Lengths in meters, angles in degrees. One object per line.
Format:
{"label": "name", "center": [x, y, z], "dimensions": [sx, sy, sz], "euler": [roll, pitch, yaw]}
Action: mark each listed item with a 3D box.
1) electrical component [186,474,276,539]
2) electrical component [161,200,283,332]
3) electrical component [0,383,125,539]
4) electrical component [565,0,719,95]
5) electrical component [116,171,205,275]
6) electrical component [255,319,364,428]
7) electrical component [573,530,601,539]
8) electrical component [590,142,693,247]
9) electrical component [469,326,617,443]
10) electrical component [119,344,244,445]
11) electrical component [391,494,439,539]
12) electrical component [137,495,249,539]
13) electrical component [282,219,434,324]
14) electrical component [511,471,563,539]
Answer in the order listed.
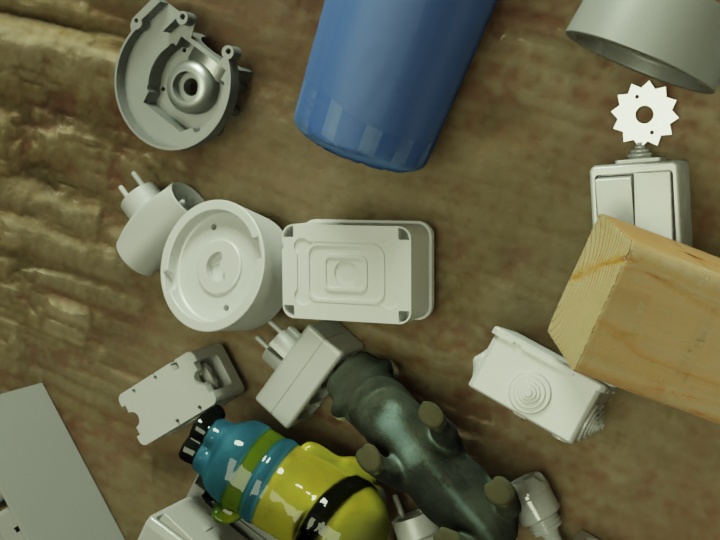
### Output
{"label": "electrical component", "center": [-0.105, 0.235, 0.924], "dimensions": [0.109, 0.056, 0.108], "euler": [33, 107, 18]}
{"label": "electrical component", "center": [-0.105, 0.000, 0.894], "dimensions": [0.108, 0.060, 0.108], "euler": [-5, 80, 31]}
{"label": "electrical component", "center": [-0.303, 0.207, 0.983], "dimensions": [0.060, 0.105, 0.186], "euler": [-34, 81, 23]}
{"label": "electrical component", "center": [0.200, -0.167, 0.722], "dimensions": [0.108, 0.108, 0.060], "euler": [26, 99, 20]}
{"label": "electrical component", "center": [-0.182, -0.049, 0.937], "dimensions": [0.077, 0.043, 0.079], "euler": [-43, 78, 22]}
{"label": "electrical component", "center": [-0.055, 0.072, 0.890], "dimensions": [0.076, 0.047, 0.083], "euler": [41, 110, 15]}
{"label": "electrical component", "center": [0.174, 0.249, 0.806], "dimensions": [0.066, 0.047, 0.076], "euler": [28, 106, 19]}
{"label": "electrical component", "center": [0.198, -0.042, 0.758], "dimensions": [0.062, 0.061, 0.096], "euler": [-2, 95, 25]}
{"label": "electrical component", "center": [0.133, 0.084, 0.781], "dimensions": [0.100, 0.100, 0.048], "euler": [29, 93, 19]}
{"label": "electrical component", "center": [-0.152, 0.106, 0.933], "dimensions": [0.089, 0.056, 0.050], "euler": [-32, 82, 23]}
{"label": "electrical component", "center": [0.049, 0.214, 0.860], "dimensions": [0.077, 0.044, 0.079], "euler": [-22, 86, 24]}
{"label": "electrical component", "center": [-0.127, 0.233, 0.867], "dimensions": [0.096, 0.062, 0.061], "euler": [31, 107, 18]}
{"label": "electrical component", "center": [0.000, 0.000, 0.853], "dimensions": [0.113, 0.057, 0.078], "euler": [2, 96, 24]}
{"label": "electrical component", "center": [0.138, 0.187, 0.823], "dimensions": [0.035, 0.035, 0.061], "euler": [-30, 86, 24]}
